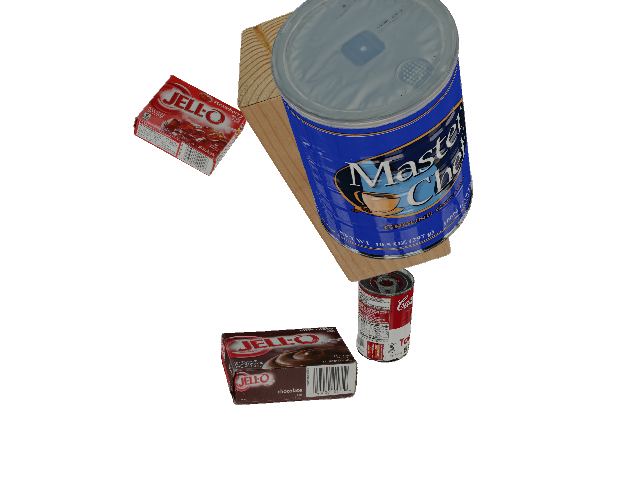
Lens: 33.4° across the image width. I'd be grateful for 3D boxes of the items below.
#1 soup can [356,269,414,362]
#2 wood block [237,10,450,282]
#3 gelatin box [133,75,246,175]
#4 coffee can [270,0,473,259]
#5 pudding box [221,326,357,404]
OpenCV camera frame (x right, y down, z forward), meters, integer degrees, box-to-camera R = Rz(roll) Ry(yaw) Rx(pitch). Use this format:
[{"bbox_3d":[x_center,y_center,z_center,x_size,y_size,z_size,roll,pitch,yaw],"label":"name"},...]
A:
[{"bbox_3d":[0.078,0.090,1.306,0.068,0.102,0.068,1,30,-1],"label":"soup can"},{"bbox_3d":[0.022,-0.072,0.818,0.090,0.091,0.206,-17,-44,17],"label":"wood block"},{"bbox_3d":[-0.128,-0.115,1.049,0.089,0.073,0.030,29,-39,2],"label":"gelatin box"},{"bbox_3d":[0.035,-0.068,0.631,0.103,0.102,0.140,0,-32,12],"label":"coffee can"},{"bbox_3d":[-0.031,0.112,0.972,0.113,0.039,0.090,-1,17,-12],"label":"pudding box"}]
